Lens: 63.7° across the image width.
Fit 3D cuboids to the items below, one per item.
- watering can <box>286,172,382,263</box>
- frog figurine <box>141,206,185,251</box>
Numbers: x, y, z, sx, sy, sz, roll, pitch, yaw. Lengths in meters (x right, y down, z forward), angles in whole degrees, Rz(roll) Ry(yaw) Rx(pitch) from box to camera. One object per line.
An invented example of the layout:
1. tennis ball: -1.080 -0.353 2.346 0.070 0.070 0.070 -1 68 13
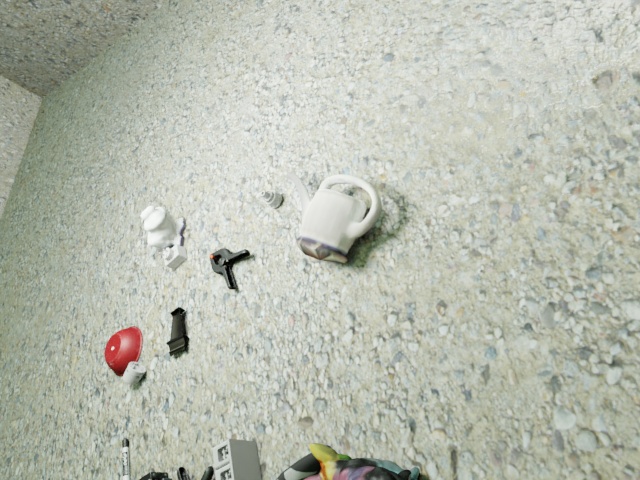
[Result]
1. watering can: 0.004 -0.065 1.300 0.349 0.103 0.226 16 80 44
2. frog figurine: -0.536 -0.042 1.707 0.122 0.158 0.139 2 70 43
